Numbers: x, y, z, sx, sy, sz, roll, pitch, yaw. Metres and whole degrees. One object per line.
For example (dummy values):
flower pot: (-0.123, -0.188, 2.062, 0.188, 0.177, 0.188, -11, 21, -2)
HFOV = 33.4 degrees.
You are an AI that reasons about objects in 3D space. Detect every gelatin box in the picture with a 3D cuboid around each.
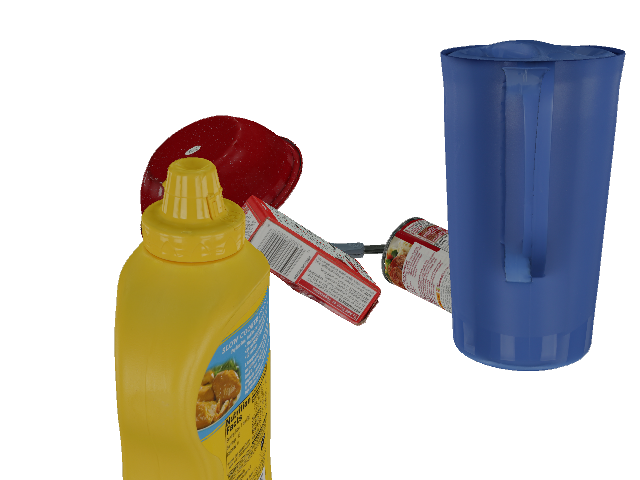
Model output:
gelatin box: (-0.011, 0.012, 0.668, 0.089, 0.030, 0.073, 33, 5, -17)

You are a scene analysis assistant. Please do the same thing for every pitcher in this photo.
pitcher: (0.154, -0.027, 0.805, 0.149, 0.243, 0.145, -10, 18, -31)

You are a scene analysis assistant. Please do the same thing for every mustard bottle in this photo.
mustard bottle: (-0.052, 0.057, 0.452, 0.058, 0.192, 0.096, 11, 27, 17)

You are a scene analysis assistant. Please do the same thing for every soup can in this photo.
soup can: (0.115, 0.027, 0.969, 0.102, 0.068, 0.068, 27, 18, 39)

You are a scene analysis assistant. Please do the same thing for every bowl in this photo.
bowl: (-0.099, -0.061, 0.938, 0.162, 0.055, 0.162, -19, 36, 14)

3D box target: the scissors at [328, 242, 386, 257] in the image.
scissors: (0.030, 0.018, 1.178, 0.202, 0.016, 0.096, 4, 24, 5)
